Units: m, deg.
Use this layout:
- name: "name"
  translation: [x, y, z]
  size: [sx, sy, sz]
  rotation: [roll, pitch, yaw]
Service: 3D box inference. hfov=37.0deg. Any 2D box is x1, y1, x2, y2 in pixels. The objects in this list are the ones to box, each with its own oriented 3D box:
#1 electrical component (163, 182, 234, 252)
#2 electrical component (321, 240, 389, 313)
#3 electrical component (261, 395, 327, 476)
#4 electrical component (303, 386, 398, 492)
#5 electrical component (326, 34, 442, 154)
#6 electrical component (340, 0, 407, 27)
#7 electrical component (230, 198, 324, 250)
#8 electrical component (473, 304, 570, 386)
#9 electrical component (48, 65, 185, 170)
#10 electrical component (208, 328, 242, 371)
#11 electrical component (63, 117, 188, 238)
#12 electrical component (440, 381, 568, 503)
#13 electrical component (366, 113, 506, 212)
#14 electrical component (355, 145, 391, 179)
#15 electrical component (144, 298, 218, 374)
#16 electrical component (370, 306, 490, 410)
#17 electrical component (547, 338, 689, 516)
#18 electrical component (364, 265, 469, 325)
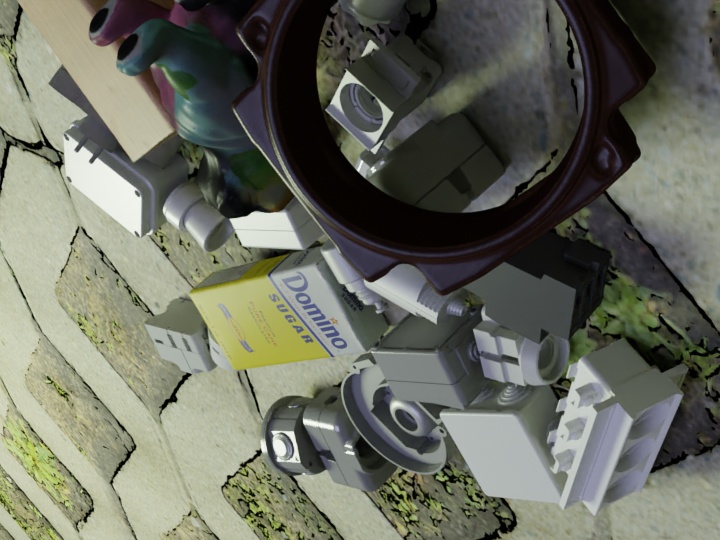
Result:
- name: "electrical component"
  translation: [-0.148, -0.050, 0.992]
  size: [0.055, 0.045, 0.045]
  rotation: [37, 145, 17]
- name: "electrical component"
  translation: [0.000, 0.000, 0.879]
  size: [0.040, 0.040, 0.078]
  rotation: [-9, 116, 52]
- name: "electrical component"
  translation: [-0.055, 0.165, 1.070]
  size: [0.051, 0.080, 0.080]
  rotation: [-7, 118, 45]
- name: "electrical component"
  translation: [-0.004, 0.163, 1.033]
  size: [0.059, 0.054, 0.095]
  rotation: [3, 126, 47]
- name: "electrical component"
  translation: [0.018, -0.121, 0.719]
  size: [0.042, 0.064, 0.081]
  rotation: [43, 146, 6]
- name: "electrical component"
  translation: [0.015, -0.187, 0.677]
  size: [0.043, 0.043, 0.062]
  rotation: [45, 145, 5]
- name: "electrical component"
  translation: [-0.072, -0.061, 0.894]
  size: [0.083, 0.047, 0.075]
  rotation: [4, 126, 47]
- name: "electrical component"
  translation: [0.121, 0.058, 0.795]
  size: [0.055, 0.048, 0.066]
  rotation: [13, 129, 44]
- name: "electrical component"
  translation: [-0.227, -0.130, 0.964]
  size: [0.138, 0.073, 0.052]
  rotation: [37, -178, 17]
- name: "electrical component"
  translation: [-0.125, 0.069, 1.077]
  size: [0.055, 0.055, 0.047]
  rotation: [37, 148, 17]
- name: "electrical component"
  translation: [-0.224, -0.094, 1.023]
  size: [0.113, 0.057, 0.078]
  rotation: [37, 145, 17]
- name: "electrical component"
  translation: [0.126, 0.135, 0.864]
  size: [0.100, 0.048, 0.099]
  rotation: [-8, 117, 52]
- name: "electrical component"
  translation: [0.044, -0.060, 0.721]
  size: [0.059, 0.095, 0.054]
  rotation: [52, 146, -4]
- name: "electrical component"
  translation: [0.027, -0.047, 0.789]
  size: [0.078, 0.058, 0.057]
  rotation: [40, 142, 12]
- name: "electrical component"
  translation: [-0.176, 0.071, 1.139]
  size: [0.089, 0.050, 0.055]
  rotation: [9, 130, 44]
- name: "electrical component"
  translation: [0.068, 0.070, 0.853]
  size: [0.096, 0.062, 0.061]
  rotation: [-3, 121, 49]
- name: "electrical component"
  translation: [0.178, 0.111, 0.767]
  size: [0.063, 0.079, 0.121]
  rotation: [53, 153, 36]
- name: "electrical component"
  translation: [0.048, 0.013, 0.836]
  size: [0.081, 0.043, 0.043]
  rotation: [30, 142, 26]
